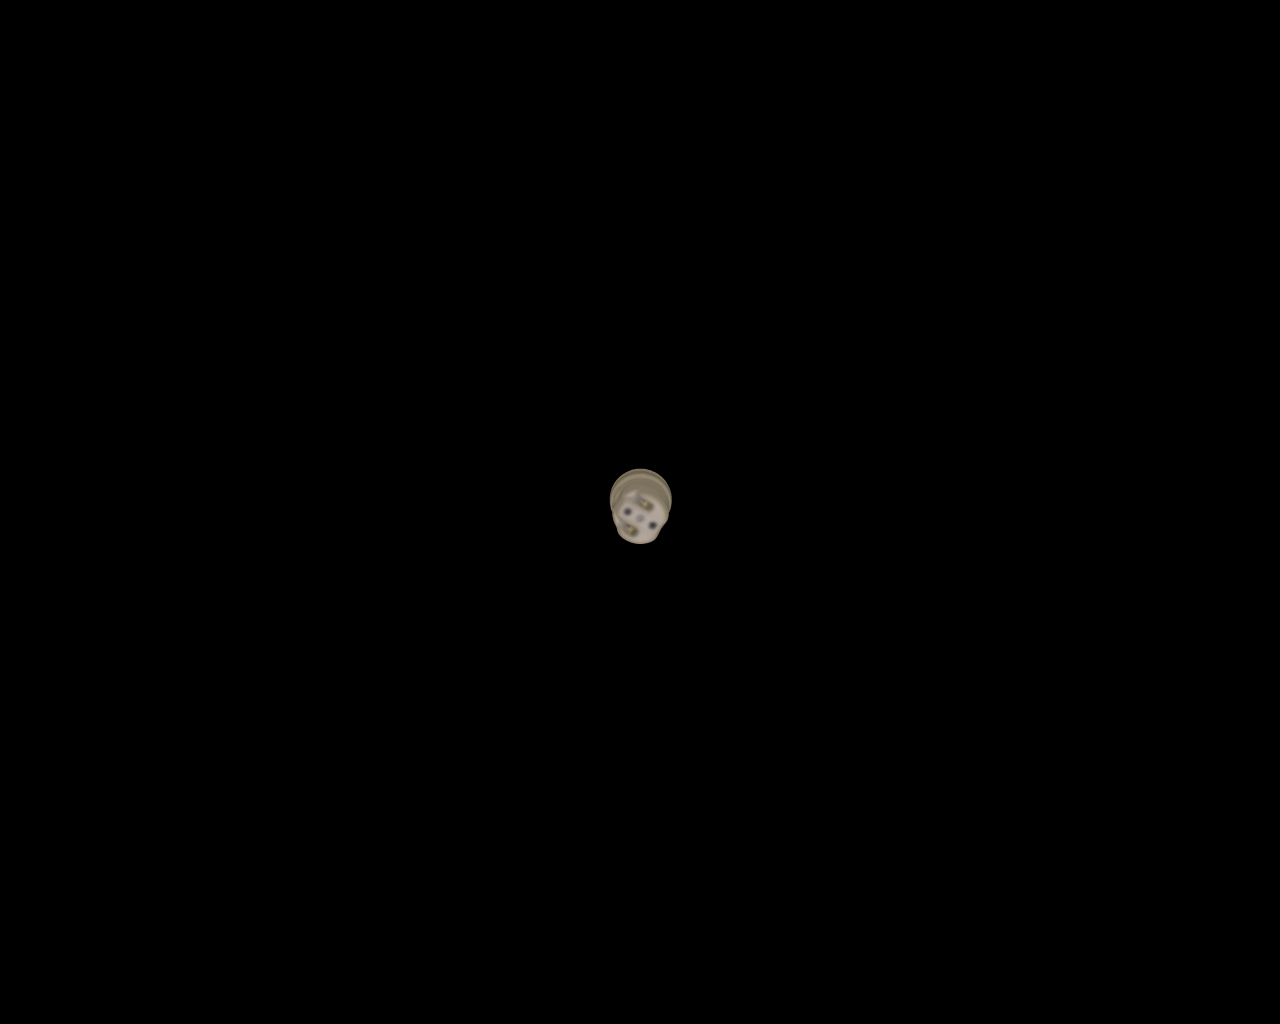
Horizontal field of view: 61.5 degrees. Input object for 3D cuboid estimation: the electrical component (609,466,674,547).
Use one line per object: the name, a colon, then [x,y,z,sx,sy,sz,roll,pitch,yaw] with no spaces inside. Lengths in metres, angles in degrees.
electrical component: [0.001,-0.003,0.650,0.040,0.040,0.046,0,18,0]
